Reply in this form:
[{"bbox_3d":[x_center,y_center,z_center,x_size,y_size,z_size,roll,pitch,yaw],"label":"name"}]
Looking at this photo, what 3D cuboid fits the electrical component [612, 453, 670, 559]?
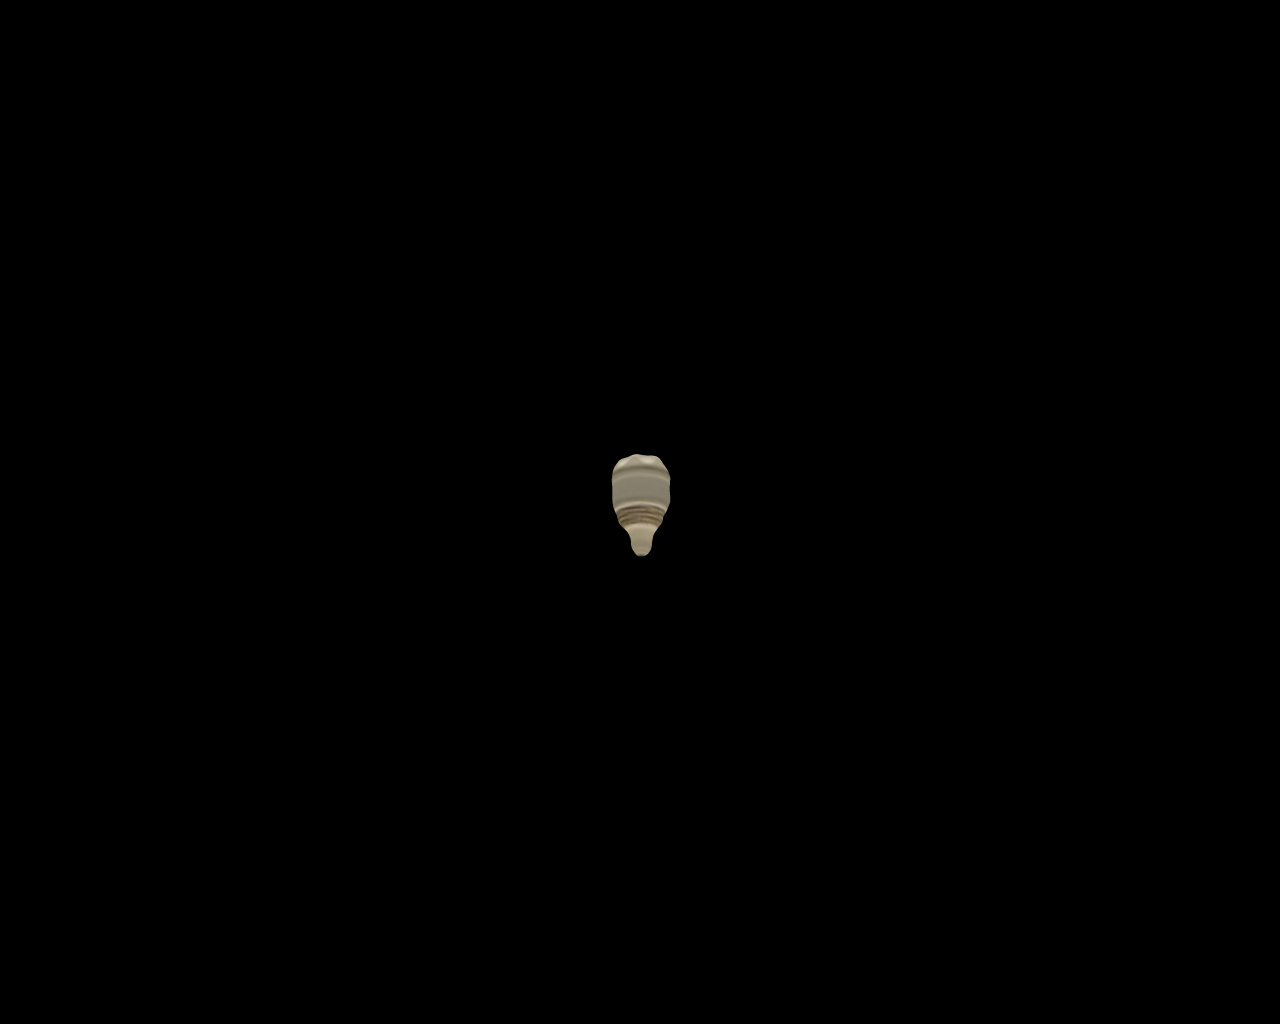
[{"bbox_3d":[0.001,-0.003,0.650,0.035,0.061,0.035,0,-18,0],"label":"electrical component"}]
